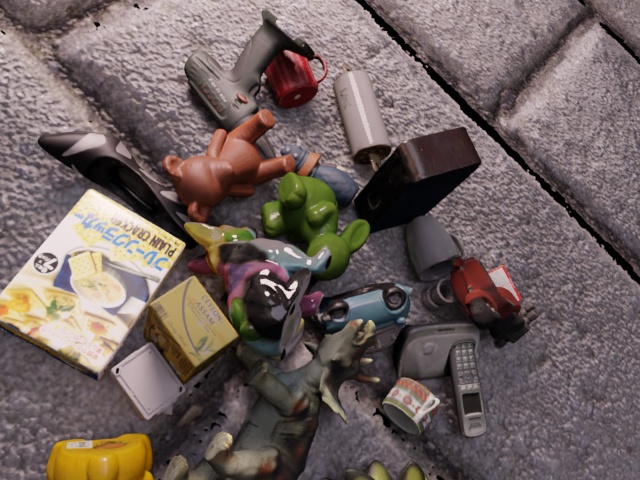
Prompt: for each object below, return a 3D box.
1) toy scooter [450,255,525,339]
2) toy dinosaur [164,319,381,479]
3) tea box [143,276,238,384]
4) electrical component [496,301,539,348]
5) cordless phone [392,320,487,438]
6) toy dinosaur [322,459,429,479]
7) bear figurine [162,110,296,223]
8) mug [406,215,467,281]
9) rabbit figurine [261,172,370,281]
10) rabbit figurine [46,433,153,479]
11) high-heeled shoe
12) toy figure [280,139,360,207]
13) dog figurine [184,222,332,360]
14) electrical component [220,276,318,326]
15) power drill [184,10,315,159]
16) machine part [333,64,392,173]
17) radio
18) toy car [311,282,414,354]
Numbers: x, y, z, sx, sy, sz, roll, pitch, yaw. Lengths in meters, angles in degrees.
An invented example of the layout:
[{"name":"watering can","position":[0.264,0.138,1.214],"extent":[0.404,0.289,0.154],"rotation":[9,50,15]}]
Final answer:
[{"name":"toy scooter","position":[0.273,0.091,0.902],"extent":[0.183,0.075,0.135],"rotation":[24,34,-52]},{"name":"toy dinosaur","position":[-0.067,0.271,0.719],"extent":[0.192,0.131,0.405],"rotation":[40,70,-22]},{"name":"tea box","position":[-0.175,0.125,0.706],"extent":[0.068,0.169,0.098],"rotation":[-35,85,-30]},{"name":"electrical component","position":[0.354,0.154,0.970],"extent":[0.021,0.094,0.063],"rotation":[39,21,-2]},{"name":"cordless phone","position":[0.195,0.226,0.865],"extent":[0.146,0.089,0.184],"rotation":[-1,72,-23]},{"name":"toy dinosaur","position":[0.060,0.411,0.718],"extent":[0.471,0.105,0.198],"rotation":[-11,66,-20]},{"name":"bear figurine","position":[-0.137,-0.113,0.820],"extent":[0.120,0.132,0.196],"rotation":[64,23,-11]},{"name":"mug","position":[0.209,0.008,0.969],"extent":[0.109,0.080,0.107],"rotation":[-10,62,-20]},{"name":"rabbit figurine","position":[-0.002,-0.003,0.869],"extent":[0.159,0.121,0.170],"rotation":[9,47,-42]},{"name":"rabbit figurine","position":[-0.245,0.323,0.616],"extent":[0.122,0.162,0.173],"rotation":[9,81,-32]},{"name":"high-heeled shoe","position":[-0.284,-0.066,0.785],"extent":[0.248,0.086,0.145],"rotation":[14,47,-33]},{"name":"toy figure","position":[-0.005,-0.116,0.950],"extent":[0.154,0.057,0.064],"rotation":[34,54,-1]},{"name":"dog figurine","position":[-0.106,0.050,0.724],"extent":[0.219,0.108,0.191],"rotation":[17,37,20]},{"name":"electrical component","position":[-0.083,0.087,0.827],"extent":[0.115,0.058,0.134],"rotation":[33,59,-3]},{"name":"power drill","position":[-0.104,-0.268,0.924],"extent":[0.232,0.086,0.207],"rotation":[44,103,3]},{"name":"machine part","position":[0.079,-0.234,1.025],"extent":[0.079,0.079,0.243],"rotation":[-5,71,-24]},{"name":"radio","position":[0.154,-0.093,0.907],"extent":[0.131,0.229,0.073],"rotation":[-15,73,-23]},{"name":"toy car","position":[0.074,0.128,0.849],"extent":[0.162,0.109,0.103],"rotation":[-15,91,-18]}]
